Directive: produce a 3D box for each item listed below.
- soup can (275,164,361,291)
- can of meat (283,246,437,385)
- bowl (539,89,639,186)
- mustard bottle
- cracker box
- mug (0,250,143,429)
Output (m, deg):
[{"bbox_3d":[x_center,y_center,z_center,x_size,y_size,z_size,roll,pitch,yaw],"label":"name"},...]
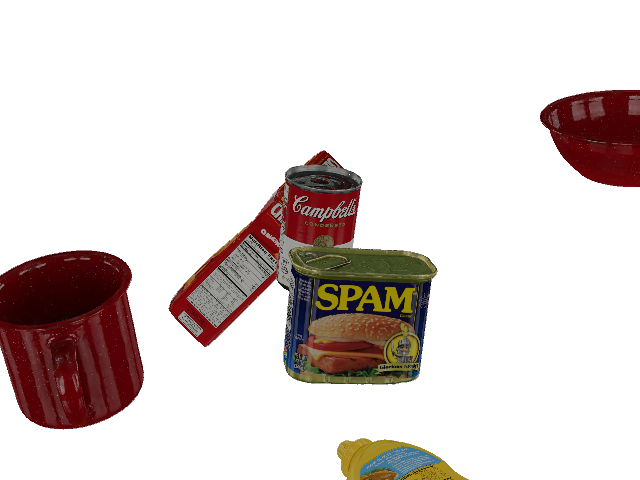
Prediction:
[{"bbox_3d":[-0.003,-0.009,0.949,0.068,0.102,0.068,6,22,-2],"label":"soup can"},{"bbox_3d":[0.025,0.053,0.753,0.102,0.084,0.057,3,16,-10],"label":"can of meat"},{"bbox_3d":[0.283,-0.090,0.977,0.162,0.055,0.162,-4,24,1],"label":"bowl"},{"bbox_3d":[0.079,0.224,0.942,0.096,0.058,0.192,-19,28,-32],"label":"mustard bottle"},{"bbox_3d":[-0.065,0.006,1.233,0.214,0.072,0.164,-44,3,27],"label":"cracker box"},{"bbox_3d":[-0.154,0.069,0.661,0.093,0.081,0.117,-13,29,-11],"label":"mug"}]
